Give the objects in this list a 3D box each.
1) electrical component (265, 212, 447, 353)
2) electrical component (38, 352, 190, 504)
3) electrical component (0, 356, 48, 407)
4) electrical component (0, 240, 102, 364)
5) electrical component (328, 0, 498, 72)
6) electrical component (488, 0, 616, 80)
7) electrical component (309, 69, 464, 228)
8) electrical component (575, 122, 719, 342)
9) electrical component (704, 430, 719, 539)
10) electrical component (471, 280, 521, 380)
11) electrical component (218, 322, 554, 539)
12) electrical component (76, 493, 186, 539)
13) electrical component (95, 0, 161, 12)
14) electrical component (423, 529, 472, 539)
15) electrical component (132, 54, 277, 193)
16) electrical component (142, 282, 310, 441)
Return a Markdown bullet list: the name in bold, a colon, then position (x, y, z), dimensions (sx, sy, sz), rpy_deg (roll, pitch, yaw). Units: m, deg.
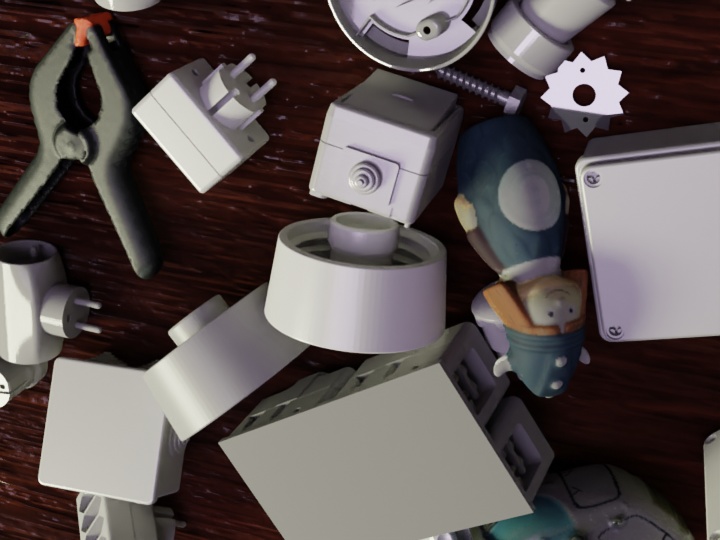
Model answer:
- **electrical component**: position (0.000, 0.000, 0.631), dimensions (0.108, 0.108, 0.060), rpy_deg (11, 109, 14)
- **electrical component**: position (-0.167, 0.109, 0.747), dimensions (0.100, 0.048, 0.099), rpy_deg (7, 87, 16)
- **electrical component**: position (-0.255, 0.074, 0.779), dimensions (0.040, 0.046, 0.040), rpy_deg (7, 114, 15)
- **electrical component**: position (-0.215, 0.026, 0.746), dimensions (0.079, 0.043, 0.077), rpy_deg (11, 115, 14)
- **electrical component**: position (0.030, -0.158, 0.574), dimensions (0.099, 0.064, 0.099), rpy_deg (7, 114, 16)
- **electrical component**: position (0.101, -0.135, 0.572), dimensions (0.045, 0.045, 0.055), rpy_deg (40, 119, -1)
- **electrical component**: position (0.015, -0.069, 0.599), dimensions (0.062, 0.096, 0.061), rpy_deg (20, 114, 10)
- **electrical component**: position (0.181, -0.021, 0.587), dimensions (0.109, 0.056, 0.108), rpy_deg (-5, 110, 20)
- **electrical component**: position (0.239, 0.126, 0.599), dimensions (0.078, 0.113, 0.057), rpy_deg (-38, 100, 28)
- **electrical component**: position (0.097, 0.038, 0.649), dimensions (0.048, 0.048, 0.062), rpy_deg (-8, 118, 21)
- **electrical component**: position (0.016, 0.112, 0.682), dimensions (0.186, 0.060, 0.105), rpy_deg (-24, 104, 36)
- **electrical component**: position (-0.160, 0.190, 0.787), dimensions (0.076, 0.083, 0.047), rpy_deg (16, 124, -32)
- **electrical component**: position (-0.119, -0.195, 0.616), dimensions (0.079, 0.044, 0.077), rpy_deg (-8, 135, -8)
- **electrical component**: position (0.044, 0.186, 0.730), dimensions (0.062, 0.043, 0.043), rpy_deg (-25, 102, 27)
- **electrical component**: position (-0.083, -0.098, 0.647), dimensions (0.077, 0.047, 0.065), rpy_deg (-37, 97, 27)
- **electrical component**: position (-0.088, 0.051, 0.682), dimensions (0.108, 0.108, 0.060), rpy_deg (-36, 91, 28)
